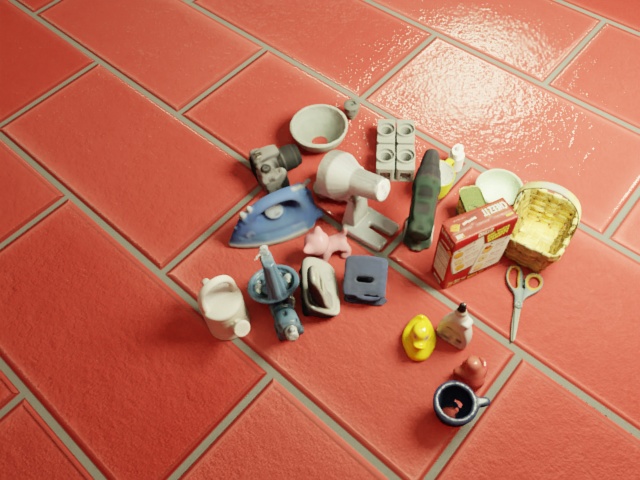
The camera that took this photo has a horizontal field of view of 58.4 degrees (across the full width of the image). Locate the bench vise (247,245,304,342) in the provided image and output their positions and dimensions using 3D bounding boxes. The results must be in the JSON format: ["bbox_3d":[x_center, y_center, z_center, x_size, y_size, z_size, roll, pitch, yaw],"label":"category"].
[{"bbox_3d":[-0.086,0.115,1.291,0.122,0.220,0.207,-35,62,-18],"label":"bench vise"}]

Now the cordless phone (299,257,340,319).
[{"bbox_3d":[-0.005,0.088,1.325,0.094,0.185,0.147,-8,57,-2],"label":"cordless phone"}]

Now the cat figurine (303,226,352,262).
[{"bbox_3d":[0.013,0.005,1.417,0.128,0.118,0.067,-20,58,-9],"label":"cat figurine"}]

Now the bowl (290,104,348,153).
[{"bbox_3d":[-0.002,-0.307,1.644,0.167,0.075,0.167,-1,57,2],"label":"bowl"}]

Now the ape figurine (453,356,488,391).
[{"bbox_3d":[0.329,0.280,1.239,0.077,0.092,0.076,-2,57,2],"label":"ape figurine"}]

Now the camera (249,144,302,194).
[{"bbox_3d":[-0.114,-0.208,1.571,0.137,0.101,0.143,-25,59,-12],"label":"camera"}]

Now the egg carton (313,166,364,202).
[{"bbox_3d":[0.061,-0.153,1.545,0.150,0.069,0.107,9,58,9],"label":"egg carton"}]

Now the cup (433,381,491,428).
[{"bbox_3d":[0.290,0.350,1.194,0.117,0.095,0.091,-4,57,0],"label":"cup"}]

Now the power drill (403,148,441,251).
[{"bbox_3d":[0.251,-0.079,1.404,0.075,0.208,0.229,8,58,9],"label":"power drill"}]

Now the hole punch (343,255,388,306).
[{"bbox_3d":[0.110,0.097,1.369,0.108,0.091,0.101,4,58,6],"label":"hole punch"}]

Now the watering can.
[{"bbox_3d":[-0.216,0.148,1.293,0.172,0.194,0.101,25,62,18],"label":"watering can"}]

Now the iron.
[{"bbox_3d":[-0.124,-0.070,1.459,0.258,0.141,0.118,-24,59,-12],"label":"iron"}]

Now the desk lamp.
[{"bbox_3d":[0.098,-0.107,1.427,0.202,0.214,0.118,31,64,21],"label":"desk lamp"}]

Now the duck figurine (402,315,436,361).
[{"bbox_3d":[0.226,0.211,1.292,0.077,0.086,0.104,7,58,8],"label":"duck figurine"}]

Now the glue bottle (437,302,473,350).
[{"bbox_3d":[0.303,0.180,1.256,0.078,0.173,0.037,32,65,22],"label":"glue bottle"}]
